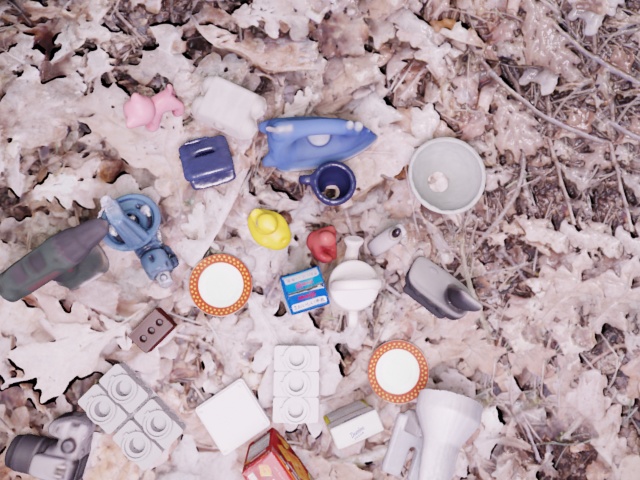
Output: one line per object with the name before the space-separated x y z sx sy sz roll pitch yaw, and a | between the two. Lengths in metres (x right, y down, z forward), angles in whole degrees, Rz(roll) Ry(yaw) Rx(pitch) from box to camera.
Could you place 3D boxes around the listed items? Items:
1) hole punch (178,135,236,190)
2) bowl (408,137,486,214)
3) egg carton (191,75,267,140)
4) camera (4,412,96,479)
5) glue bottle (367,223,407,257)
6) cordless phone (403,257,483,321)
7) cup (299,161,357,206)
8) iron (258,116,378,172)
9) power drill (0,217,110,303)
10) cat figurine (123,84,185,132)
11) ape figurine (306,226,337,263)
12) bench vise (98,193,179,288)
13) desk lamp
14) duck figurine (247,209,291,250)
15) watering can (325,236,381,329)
hole punch | -0.236 -0.166 1.185 0.109 0.091 0.101 -17 84 -6
bowl | 0.264 -0.131 1.229 0.167 0.074 0.167 1 83 -4
egg carton | -0.193 -0.279 1.214 0.150 0.069 0.107 24 82 -1
camera | -0.515 0.399 1.086 0.137 0.100 0.143 14 82 -3
glue bottle | 0.142 -0.006 1.154 0.078 0.173 0.037 -36 86 -8
cordless phone | 0.249 0.095 1.144 0.147 0.185 0.094 33 82 0
cup | 0.012 -0.111 1.196 0.118 0.095 0.092 7 82 -4
iron | 0.004 -0.220 1.186 0.258 0.141 0.119 -7 83 -5
power drill | -0.477 0.038 1.080 0.230 0.208 0.075 -33 86 -8
cat figurine | -0.349 -0.276 1.176 0.128 0.117 0.067 -38 87 -8
ape figurine | 0.011 0.004 1.183 0.076 0.092 0.078 29 82 0
bench vise | -0.339 -0.013 1.092 0.207 0.219 0.121 40 82 1
desk lamp | 0.214 0.381 1.090 0.118 0.213 0.203 19 82 -2
duck figurine | -0.105 -0.026 1.180 0.104 0.086 0.077 42 82 2
watering can | 0.063 0.082 1.126 0.101 0.194 0.173 -21 85 -7
